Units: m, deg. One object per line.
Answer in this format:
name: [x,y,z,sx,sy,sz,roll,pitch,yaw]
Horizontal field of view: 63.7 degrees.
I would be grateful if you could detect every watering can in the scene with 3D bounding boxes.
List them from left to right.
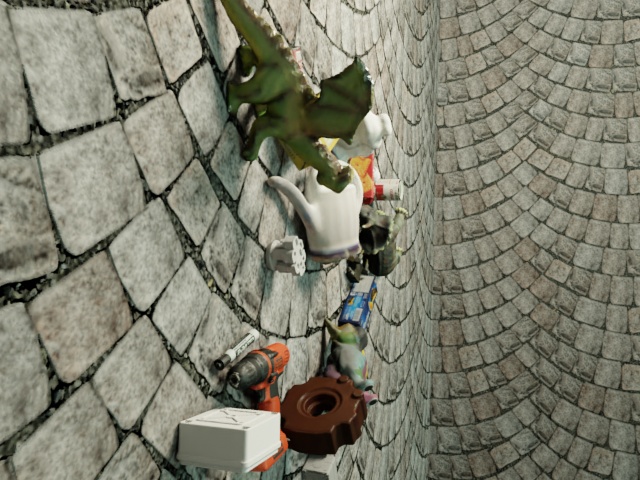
watering can: [0.003,-0.055,1.093,0.350,0.104,0.223,-18,105,-56]

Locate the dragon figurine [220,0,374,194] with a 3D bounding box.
dragon figurine: [-0.027,-0.243,0.809,0.125,0.243,0.401,-57,145,-47]

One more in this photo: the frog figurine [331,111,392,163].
frog figurine: [0.083,-0.255,1.191,0.137,0.158,0.124,56,17,-9]
